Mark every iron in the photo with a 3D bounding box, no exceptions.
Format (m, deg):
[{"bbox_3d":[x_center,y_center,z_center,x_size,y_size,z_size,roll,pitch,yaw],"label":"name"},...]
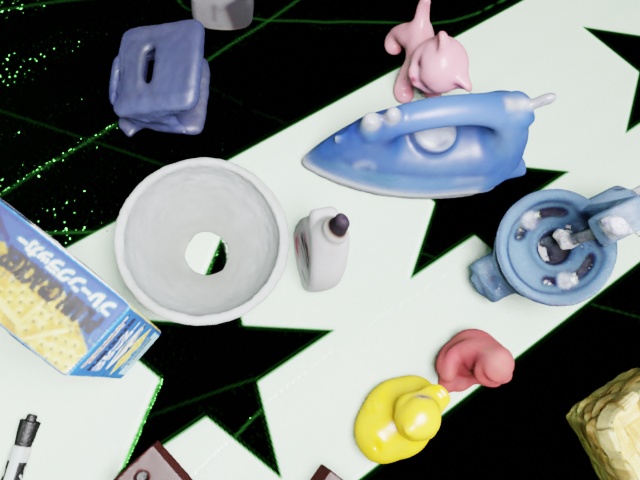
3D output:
[{"bbox_3d":[0.116,-0.116,0.619,0.258,0.141,0.118,-7,78,-12],"label":"iron"}]

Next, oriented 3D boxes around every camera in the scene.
[{"bbox_3d":[-0.078,-0.327,0.656,0.137,0.100,0.143,4,76,-9],"label":"camera"}]

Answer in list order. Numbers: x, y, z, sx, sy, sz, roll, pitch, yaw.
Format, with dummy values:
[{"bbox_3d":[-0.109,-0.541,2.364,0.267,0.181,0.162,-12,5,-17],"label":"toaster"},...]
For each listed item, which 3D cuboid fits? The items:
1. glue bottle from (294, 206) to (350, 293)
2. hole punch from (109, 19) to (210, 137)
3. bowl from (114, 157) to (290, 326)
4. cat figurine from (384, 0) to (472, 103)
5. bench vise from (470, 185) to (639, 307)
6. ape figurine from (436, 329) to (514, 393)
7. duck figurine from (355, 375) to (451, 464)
[{"bbox_3d":[0.005,0.002,0.553,0.037,0.173,0.078,-13,79,-13],"label":"glue bottle"},{"bbox_3d":[-0.170,-0.172,0.607,0.101,0.091,0.109,4,76,-9],"label":"hole punch"},{"bbox_3d":[-0.117,0.007,0.581,0.167,0.074,0.167,2,76,-10],"label":"bowl"},{"bbox_3d":[0.128,-0.215,0.658,0.067,0.117,0.128,-8,78,-12],"label":"cat figurine"},{"bbox_3d":[0.270,-0.022,0.583,0.121,0.219,0.208,44,73,3],"label":"bench vise"},{"bbox_3d":[0.167,0.128,0.594,0.078,0.092,0.076,25,73,-3],"label":"ape figurine"},{"bbox_3d":[0.086,0.179,0.569,0.105,0.086,0.077,-36,85,-16],"label":"duck figurine"}]
